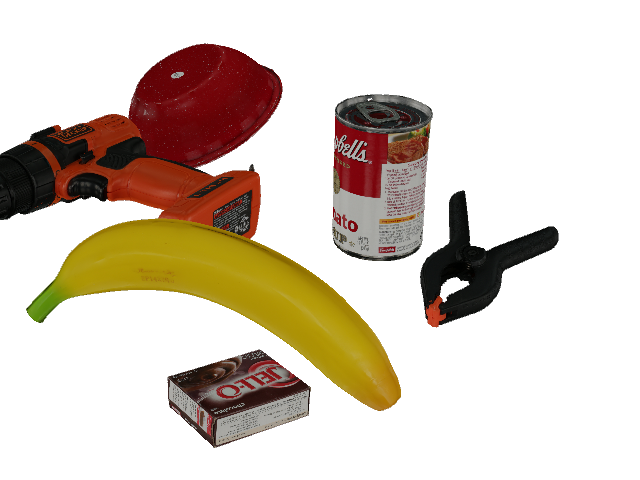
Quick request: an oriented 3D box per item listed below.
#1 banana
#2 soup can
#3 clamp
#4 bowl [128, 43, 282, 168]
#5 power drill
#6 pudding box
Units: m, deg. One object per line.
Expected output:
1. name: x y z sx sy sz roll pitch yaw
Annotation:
1. banana: -0.049 0.030 0.549 0.198 0.070 0.037 14 11 6
2. soup can: 0.043 -0.045 0.760 0.068 0.102 0.068 1 28 -1
3. clamp: 0.146 0.015 1.073 0.120 0.039 0.171 28 52 34
4. bowl: -0.120 -0.135 0.997 0.162 0.055 0.162 -18 38 14
5. power drill: -0.154 -0.035 0.798 0.188 0.057 0.184 22 34 25
6. pudding box: -0.080 0.152 1.043 0.113 0.039 0.090 -16 28 -33
